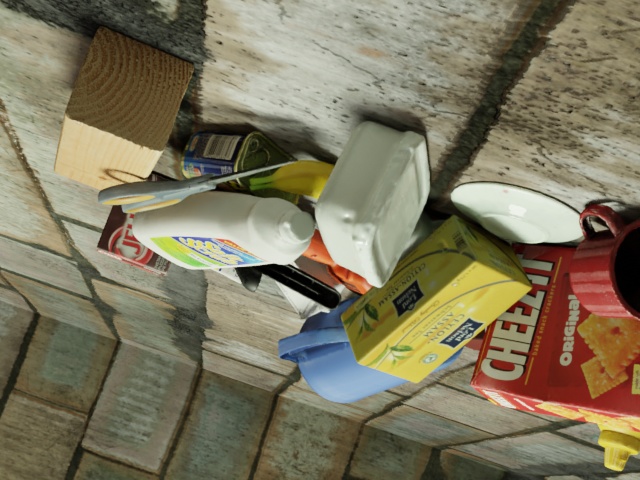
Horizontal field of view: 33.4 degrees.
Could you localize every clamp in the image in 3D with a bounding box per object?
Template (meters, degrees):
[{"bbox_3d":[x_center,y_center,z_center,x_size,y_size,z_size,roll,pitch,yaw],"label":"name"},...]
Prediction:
[{"bbox_3d":[-0.090,0.016,1.237,0.210,0.036,0.164,33,-171,30],"label":"clamp"}]

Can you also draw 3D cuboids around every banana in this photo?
[{"bbox_3d":[0.014,-0.044,1.087,0.070,0.037,0.197,-12,156,35],"label":"banana"}]

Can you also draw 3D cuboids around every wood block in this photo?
[{"bbox_3d":[-0.191,-0.111,1.008,0.090,0.090,0.206,21,165,-13],"label":"wood block"}]

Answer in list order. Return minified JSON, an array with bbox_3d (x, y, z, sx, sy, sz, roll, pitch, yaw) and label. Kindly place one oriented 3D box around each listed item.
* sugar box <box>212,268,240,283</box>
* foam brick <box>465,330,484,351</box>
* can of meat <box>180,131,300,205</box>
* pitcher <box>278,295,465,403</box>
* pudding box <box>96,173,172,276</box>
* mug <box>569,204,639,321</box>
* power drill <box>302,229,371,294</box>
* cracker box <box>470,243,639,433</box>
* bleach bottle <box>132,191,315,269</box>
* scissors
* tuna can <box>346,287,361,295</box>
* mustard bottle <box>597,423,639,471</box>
[{"bbox_3d":[-0.185,-0.001,1.462,0.176,0.048,0.093,26,177,-36],"label":"sugar box"},{"bbox_3d":[0.214,0.114,1.399,0.051,0.053,0.078,26,163,-27],"label":"foam brick"},{"bbox_3d":[-0.079,-0.071,1.086,0.084,0.057,0.102,9,163,39],"label":"can of meat"},{"bbox_3d":[0.066,0.123,1.308,0.145,0.149,0.243,48,153,-6],"label":"pitcher"},{"bbox_3d":[-0.211,-0.023,1.302,0.090,0.113,0.039,21,169,-9],"label":"pudding box"},{"bbox_3d":[0.269,0.019,0.949,0.117,0.093,0.082,53,164,-7],"label":"mug"},{"bbox_3d":[-0.008,0.001,1.201,0.187,0.057,0.185,29,179,-28],"label":"power drill"},{"bbox_3d":[0.271,0.094,1.042,0.214,0.164,0.072,6,159,39],"label":"cracker box"},{"bbox_3d":[-0.091,-0.014,1.072,0.102,0.068,0.251,35,160,-28],"label":"bleach bottle"},{"bbox_3d":[-0.127,-0.054,1.003,0.202,0.016,0.096,-15,170,38],"label":"scissors"},{"bbox_3d":[0.075,0.055,1.392,0.086,0.033,0.086,17,165,4],"label":"tuna can"},{"bbox_3d":[0.323,0.141,1.094,0.096,0.191,0.058,24,164,-21],"label":"mustard bottle"}]
